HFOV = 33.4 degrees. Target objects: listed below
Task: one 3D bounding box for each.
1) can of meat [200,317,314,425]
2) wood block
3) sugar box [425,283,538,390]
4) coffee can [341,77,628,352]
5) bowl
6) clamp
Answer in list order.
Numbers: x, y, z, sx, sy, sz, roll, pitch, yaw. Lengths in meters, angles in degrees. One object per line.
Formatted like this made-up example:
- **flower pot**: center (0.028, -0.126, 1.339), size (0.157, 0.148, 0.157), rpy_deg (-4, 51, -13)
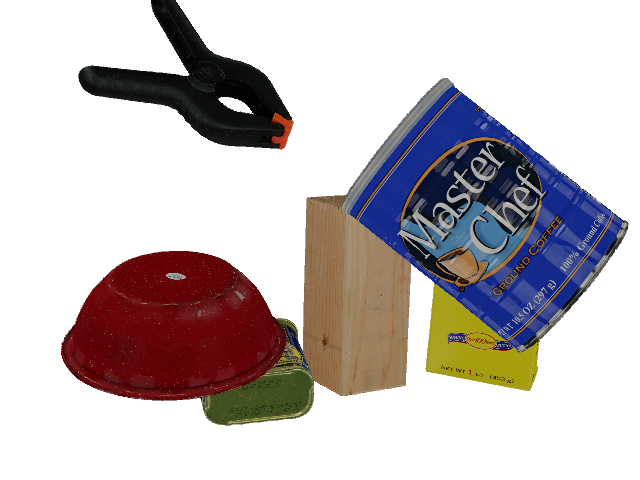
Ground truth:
- **can of meat**: center (-0.061, 0.117, 0.947), size (0.102, 0.057, 0.084), rpy_deg (-5, 27, -12)
- **wood block**: center (0.040, 0.057, 1.192), size (0.090, 0.206, 0.091), rpy_deg (-5, 13, -31)
- **sugar box**: center (0.142, 0.032, 0.884), size (0.093, 0.176, 0.048), rpy_deg (8, 24, 15)
- **coffee can**: center (0.098, -0.016, 0.648), size (0.140, 0.103, 0.102), rpy_deg (39, 4, 4)
- **bowl**: center (-0.104, 0.050, 0.762), size (0.162, 0.055, 0.162), rpy_deg (1, 23, -1)
- **clamp**: center (-0.096, -0.135, 0.870), size (0.171, 0.120, 0.039), rpy_deg (25, -28, -3)
